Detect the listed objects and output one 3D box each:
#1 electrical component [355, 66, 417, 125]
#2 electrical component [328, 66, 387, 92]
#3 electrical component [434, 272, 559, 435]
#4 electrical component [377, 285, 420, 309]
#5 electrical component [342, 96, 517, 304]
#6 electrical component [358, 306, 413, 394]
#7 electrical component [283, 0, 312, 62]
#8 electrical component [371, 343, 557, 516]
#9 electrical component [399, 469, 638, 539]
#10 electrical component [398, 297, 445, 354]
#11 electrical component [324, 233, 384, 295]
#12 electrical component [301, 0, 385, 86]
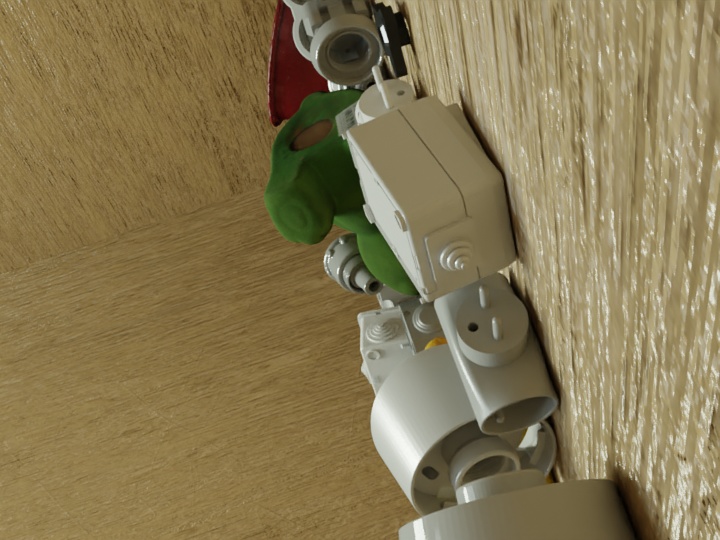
[{"bbox_3d":[0.021,-0.097,0.703,0.079,0.044,0.077,68,-178,-46],"label":"electrical component"},{"bbox_3d":[0.002,-0.153,0.882,0.062,0.048,0.048,-131,22,-67],"label":"electrical component"},{"bbox_3d":[0.069,0.035,0.558,0.079,0.043,0.077,73,178,-59],"label":"electrical component"},{"bbox_3d":[0.041,-0.002,1.048,0.186,0.060,0.105,73,179,-56],"label":"electrical component"},{"bbox_3d":[0.041,-0.034,0.539,0.096,0.061,0.061,-121,9,-45],"label":"electrical component"},{"bbox_3d":[0.050,0.080,0.995,0.048,0.100,0.099,-89,-15,-52],"label":"electrical component"},{"bbox_3d":[-0.033,-0.248,0.925,0.074,0.052,0.138,-33,-73,-64],"label":"electrical component"},{"bbox_3d":[0.062,0.098,0.625,0.064,0.099,0.099,-119,9,-51],"label":"electrical component"},{"bbox_3d":[0.069,0.122,0.474,0.108,0.108,0.060,74,-176,-69],"label":"electrical component"},{"bbox_3d":[0.067,0.056,0.897,0.080,0.051,0.080,162,90,-89],"label":"electrical component"},{"bbox_3d":[0.000,0.000,0.924,0.062,0.048,0.048,49,161,54],"label":"electrical component"},{"bbox_3d":[-0.012,-0.177,0.819,0.057,0.058,0.078,-105,-2,-49],"label":"electrical component"}]
